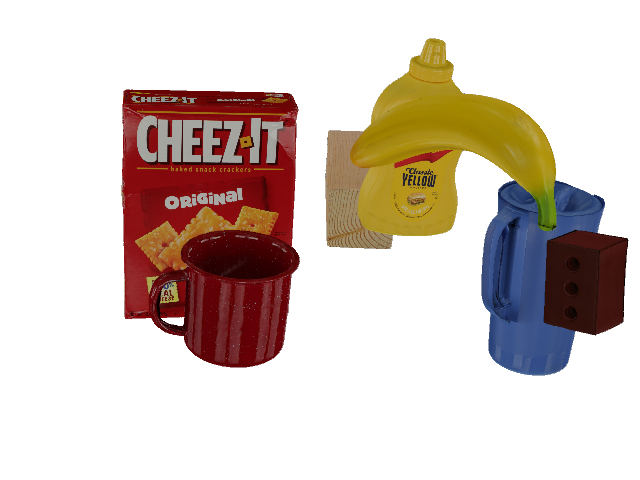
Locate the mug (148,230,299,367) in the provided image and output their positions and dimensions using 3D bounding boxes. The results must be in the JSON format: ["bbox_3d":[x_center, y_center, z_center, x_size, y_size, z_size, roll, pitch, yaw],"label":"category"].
[{"bbox_3d":[-0.077,0.048,0.841,0.117,0.081,0.093,-4,26,-21],"label":"mug"}]

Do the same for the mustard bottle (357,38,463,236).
[{"bbox_3d":[0.095,-0.099,1.023,0.096,0.192,0.058,3,28,-9],"label":"mustard bottle"}]

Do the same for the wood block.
[{"bbox_3d":[0.054,-0.076,1.515,0.091,0.090,0.206,2,28,-2],"label":"wood block"}]

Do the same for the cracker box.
[{"bbox_3d":[-0.109,-0.033,1.031,0.164,0.214,0.072,0,20,-10],"label":"cracker box"}]

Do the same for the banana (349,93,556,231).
[{"bbox_3d":[0.087,-0.064,0.699,0.037,0.069,0.198,26,-1,-37],"label":"banana"}]

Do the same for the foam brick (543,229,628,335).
[{"bbox_3d":[0.228,0.035,0.920,0.053,0.078,0.051,12,21,41],"label":"foam brick"}]

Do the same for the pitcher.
[{"bbox_3d":[0.277,0.051,1.386,0.149,0.243,0.145,5,23,4],"label":"pitcher"}]
